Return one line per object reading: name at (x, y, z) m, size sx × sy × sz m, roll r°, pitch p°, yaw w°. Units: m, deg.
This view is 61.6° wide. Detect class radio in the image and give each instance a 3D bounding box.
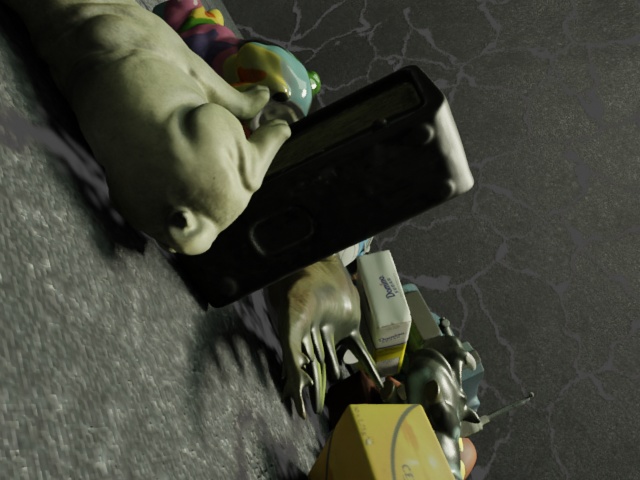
radio at (-0.006, -0.045, 0.421) m, size 0.073 × 0.230 × 0.131 m, roll 59°, pitch 11°, yaw -26°

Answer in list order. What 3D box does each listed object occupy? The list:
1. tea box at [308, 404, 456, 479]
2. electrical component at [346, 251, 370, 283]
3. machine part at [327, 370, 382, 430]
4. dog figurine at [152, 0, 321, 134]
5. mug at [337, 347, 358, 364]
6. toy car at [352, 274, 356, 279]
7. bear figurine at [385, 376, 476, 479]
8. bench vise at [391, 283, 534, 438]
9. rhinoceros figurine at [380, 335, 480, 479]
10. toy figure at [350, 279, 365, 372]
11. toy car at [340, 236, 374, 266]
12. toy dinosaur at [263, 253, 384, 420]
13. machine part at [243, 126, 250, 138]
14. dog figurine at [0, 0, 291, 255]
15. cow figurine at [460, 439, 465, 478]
tea box at (0.053, 0.208, 0.359) m, size 0.170 × 0.068 × 0.098 m, roll -112°, pitch -144°, yaw -50°
electrical component at (0.024, 0.046, 0.848) m, size 0.047 × 0.119 × 0.075 m, roll 58°, pitch 9°, yaw -51°
machine part at (0.066, 0.243, 0.624) m, size 0.179 × 0.056 × 0.179 m, roll 61°, pitch 6°, yaw -12°
dog figurine at (-0.100, -0.191, 0.557) m, size 0.108 × 0.192 × 0.219 m, roll 41°, pitch 37°, yaw -60°
mug at (0.051, 0.122, 0.853) m, size 0.107 × 0.109 × 0.080 m, roll 50°, pitch 1°, yaw 33°
toy car at (0.045, 0.076, 1.033) m, size 0.053 × 0.089 × 0.201 m, roll 26°, pitch -23°, yaw 41°
bear figurine at (0.156, 0.331, 0.902) m, size 0.196 × 0.131 × 0.120 m, roll 35°, pitch 37°, yaw 12°
bench vise at (0.157, 0.186, 0.773) m, size 0.224 × 0.129 × 0.240 m, roll 53°, pitch -20°, yaw 26°
rhinoceros figurine at (0.121, 0.183, 0.555) m, size 0.112 × 0.073 × 0.190 m, roll 38°, pitch 46°, yaw -30°
toy figure at (0.076, 0.148, 0.934) m, size 0.082 × 0.089 × 0.180 m, roll 15°, pitch 46°, yaw -24°
toy car at (-0.002, -0.002, 0.779) m, size 0.103 × 0.162 × 0.109 m, roll -76°, pitch -175°, yaw -45°
toy dinosaur at (-0.005, 0.066, 0.542) m, size 0.198 × 0.105 × 0.471 m, roll 65°, pitch 6°, yaw 9°
machine part at (-0.107, -0.186, 0.746) m, size 0.200 × 0.087 × 0.202 m, roll 51°, pitch 2°, yaw -29°
dog figurine at (-0.125, -0.095, 0.315) m, size 0.190 × 0.121 × 0.172 m, roll 41°, pitch 14°, yaw -36°
cow figurine at (0.148, 0.306, 0.748) m, size 0.167 × 0.098 × 0.068 m, roll -48°, pitch 122°, yaw -67°
